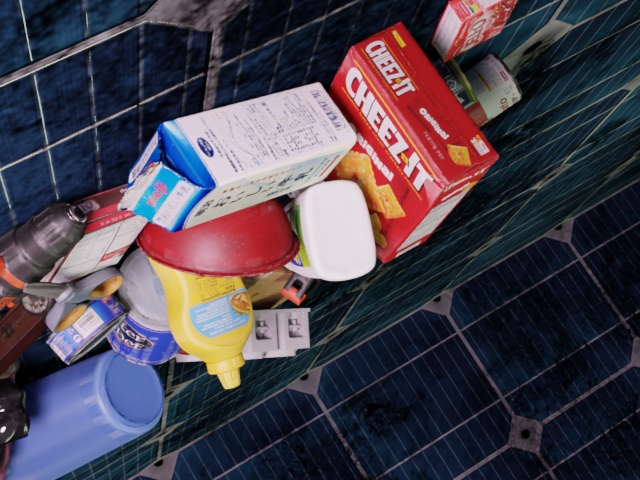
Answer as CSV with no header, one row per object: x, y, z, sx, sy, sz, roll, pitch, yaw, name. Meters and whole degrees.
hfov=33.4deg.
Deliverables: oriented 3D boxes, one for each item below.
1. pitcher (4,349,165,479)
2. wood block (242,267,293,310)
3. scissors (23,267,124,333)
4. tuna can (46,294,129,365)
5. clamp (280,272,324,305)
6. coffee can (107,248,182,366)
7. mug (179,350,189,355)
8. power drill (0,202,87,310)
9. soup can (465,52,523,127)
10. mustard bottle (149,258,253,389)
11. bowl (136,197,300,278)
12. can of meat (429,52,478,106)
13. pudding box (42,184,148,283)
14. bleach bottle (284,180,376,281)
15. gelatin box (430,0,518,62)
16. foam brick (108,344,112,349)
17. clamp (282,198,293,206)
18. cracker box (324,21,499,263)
-0.305,0.215,1.340,0.243,0.149,0.144,-27,149,35,pitcher
-0.082,0.030,1.348,0.091,0.090,0.206,-34,169,11,wood block
-0.245,0.060,0.986,0.096,0.016,0.201,-44,171,16,scissors
-0.242,0.091,1.117,0.086,0.034,0.086,-42,179,-1,tuna can
0.008,0.021,1.332,0.171,0.039,0.120,-49,160,-26,clamp
-0.189,0.076,1.224,0.102,0.103,0.140,-27,167,-25,coffee can
-0.197,0.096,1.349,0.081,0.093,0.117,-7,130,-53,mug
-0.298,0.030,0.864,0.185,0.057,0.187,-37,168,21,power drill
0.180,-0.168,1.272,0.102,0.068,0.068,-34,168,2,soup can
-0.119,0.065,1.133,0.096,0.191,0.058,-20,-175,-43,mustard bottle
-0.097,-0.024,1.036,0.161,0.162,0.055,-21,126,-44,bowl
0.121,-0.161,1.176,0.084,0.057,0.102,-33,169,10,can of meat
-0.214,-0.004,0.993,0.089,0.039,0.114,-23,164,-42,pudding box
-0.008,0.001,1.161,0.068,0.102,0.251,-9,176,-13,bleach bottle
0.157,-0.223,1.075,0.073,0.030,0.089,-29,168,-14,gelatin box
-0.243,0.142,1.482,0.078,0.051,0.053,-24,165,-34,foam brick
0.042,-0.082,1.297,0.210,0.036,0.164,-31,-178,12,clamp
0.070,-0.089,1.073,0.072,0.164,0.214,-30,168,-22,cracker box
